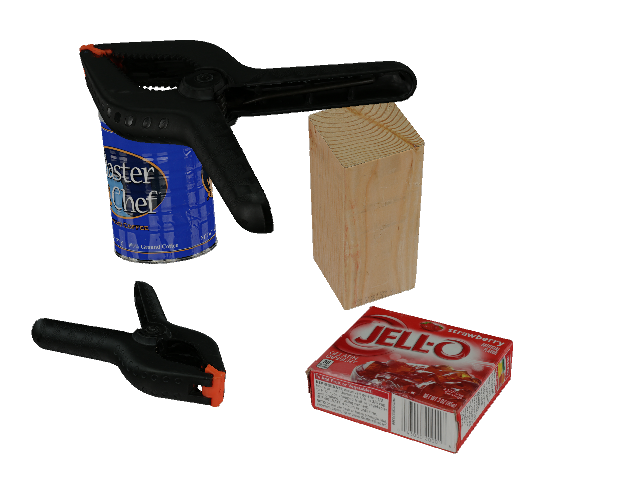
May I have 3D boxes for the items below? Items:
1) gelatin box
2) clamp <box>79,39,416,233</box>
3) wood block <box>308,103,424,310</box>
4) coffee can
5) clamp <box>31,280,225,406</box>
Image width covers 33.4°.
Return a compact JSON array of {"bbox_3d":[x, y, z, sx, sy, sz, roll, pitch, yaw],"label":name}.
[{"bbox_3d":[0.048,0.071,0.574,0.089,0.030,0.073,13,31,29],"label":"gelatin box"},{"bbox_3d":[-0.057,-0.087,0.650,0.210,0.036,0.164,26,48,32],"label":"clamp"},{"bbox_3d":[0.047,-0.037,1.117,0.090,0.206,0.091,-17,47,-15],"label":"wood block"},{"bbox_3d":[-0.156,-0.061,1.032,0.103,0.140,0.103,-2,20,1],"label":"coffee can"},{"bbox_3d":[-0.135,0.081,0.869,0.172,0.039,0.120,22,36,26],"label":"clamp"}]
